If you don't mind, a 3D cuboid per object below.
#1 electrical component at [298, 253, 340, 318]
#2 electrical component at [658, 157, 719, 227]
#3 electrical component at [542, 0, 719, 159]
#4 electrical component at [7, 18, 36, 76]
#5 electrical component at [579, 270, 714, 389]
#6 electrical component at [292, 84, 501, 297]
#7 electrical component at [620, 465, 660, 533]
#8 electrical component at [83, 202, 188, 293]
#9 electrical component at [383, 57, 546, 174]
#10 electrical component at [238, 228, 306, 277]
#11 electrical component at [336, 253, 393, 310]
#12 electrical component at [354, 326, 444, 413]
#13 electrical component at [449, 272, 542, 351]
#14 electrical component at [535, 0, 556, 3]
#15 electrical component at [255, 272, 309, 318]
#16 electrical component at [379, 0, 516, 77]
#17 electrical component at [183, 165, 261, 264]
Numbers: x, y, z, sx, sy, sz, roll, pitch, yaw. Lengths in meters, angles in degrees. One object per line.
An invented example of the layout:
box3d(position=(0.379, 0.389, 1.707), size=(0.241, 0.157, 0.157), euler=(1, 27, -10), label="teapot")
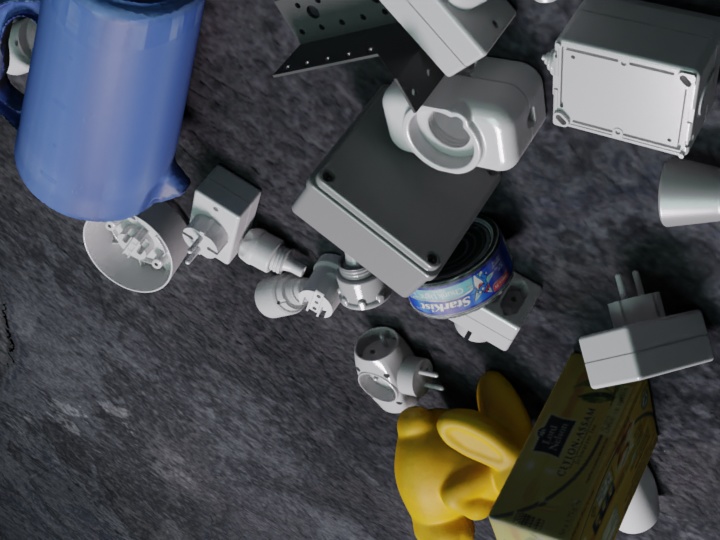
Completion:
box3d(position=(-0.029, 0.014, 0.960), size=(0.040, 0.046, 0.040), euler=(20, 142, 17), label="electrical component")
box3d(position=(0.221, -0.046, 0.659), size=(0.065, 0.044, 0.044), euler=(6, 138, 31), label="electrical component")
box3d(position=(0.153, -0.116, 0.612), size=(0.096, 0.061, 0.061), euler=(19, 144, 24), label="electrical component")
box3d(position=(-0.278, -0.195, 0.921), size=(0.081, 0.043, 0.043), euler=(-3, 131, 44), label="electrical component")
box3d(position=(0.199, 0.038, 0.765), size=(0.047, 0.083, 0.075), euler=(-23, 78, 53), label="electrical component")
box3d(position=(0.027, -0.056, 0.761), size=(0.109, 0.108, 0.056), euler=(38, 150, -4), label="electrical component")
box3d(position=(0.220, 0.192, 0.965), size=(0.079, 0.043, 0.077), euler=(3, 136, 41), label="electrical component")
box3d(position=(-0.218, -0.031, 1.059), size=(0.099, 0.064, 0.099), euler=(24, 146, 17), label="electrical component")
box3d(position=(0.066, -0.103, 0.709), size=(0.095, 0.059, 0.053), euler=(16, 143, 28), label="electrical component")
box3d(position=(-0.078, -0.013, 0.983), size=(0.061, 0.035, 0.035), euler=(27, 147, 7), label="electrical component")
box3d(position=(0.000, 0.000, 0.919), size=(0.048, 0.048, 0.062), euler=(12, 134, 32), label="electrical component")
box3d(position=(0.042, 0.097, 1.005), size=(0.079, 0.044, 0.077), euler=(9, 140, 34), label="electrical component")
box3d(position=(0.098, 0.033, 0.867), size=(0.066, 0.047, 0.076), euler=(30, 147, 8), label="electrical component")
box3d(position=(0.100, -0.179, 0.595), size=(0.043, 0.043, 0.062), euler=(14, 143, 30), label="electrical component")
box3d(position=(-0.066, 0.022, 1.010), size=(0.078, 0.040, 0.040), euler=(-14, 123, 50), label="electrical component")
box3d(position=(0.059, -0.171, 0.639), size=(0.083, 0.047, 0.076), euler=(46, 146, -16), label="electrical component")
box3d(position=(-0.133, -0.036, 0.963), size=(0.047, 0.075, 0.083), euler=(32, 147, 5), label="electrical component")
